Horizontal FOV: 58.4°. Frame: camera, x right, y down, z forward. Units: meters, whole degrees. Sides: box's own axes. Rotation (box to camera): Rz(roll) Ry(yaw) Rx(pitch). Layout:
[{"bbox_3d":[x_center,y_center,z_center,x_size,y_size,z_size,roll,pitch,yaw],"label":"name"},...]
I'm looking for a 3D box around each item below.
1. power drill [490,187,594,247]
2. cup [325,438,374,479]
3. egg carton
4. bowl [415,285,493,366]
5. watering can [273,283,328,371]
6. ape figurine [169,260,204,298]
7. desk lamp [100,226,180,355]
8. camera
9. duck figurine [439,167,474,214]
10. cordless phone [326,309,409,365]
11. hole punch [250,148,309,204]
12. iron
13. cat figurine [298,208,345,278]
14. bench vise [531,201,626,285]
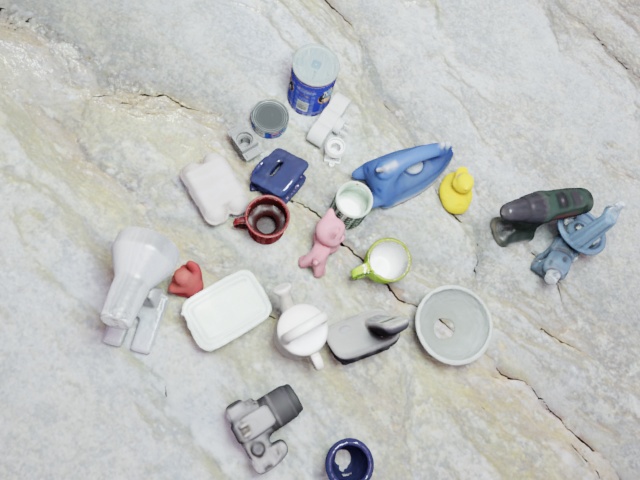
[{"bbox_3d":[0.453,-0.050,1.229,0.230,0.208,0.075,-13,77,-12],"label":"power drill"},{"bbox_3d":[0.044,0.437,1.092,0.091,0.095,0.118,30,73,1],"label":"cup"},{"bbox_3d":[-0.222,-0.109,1.218,0.107,0.069,0.150,-30,81,-15],"label":"egg carton"},{"bbox_3d":[0.272,0.182,1.207,0.167,0.074,0.167,2,74,-8],"label":"bowl"},{"bbox_3d":[-0.040,0.168,1.103,0.173,0.194,0.101,41,73,4],"label":"watering can"},{"bbox_3d":[-0.270,0.078,1.147,0.078,0.092,0.076,-34,82,-15],"label":"ape figurine"},{"bbox_3d":[-0.340,0.098,1.068,0.118,0.213,0.203,15,73,-3],"label":"desk lamp"},{"bbox_3d":[-0.094,0.350,1.093,0.137,0.100,0.143,-30,81,-15],"label":"camera"},{"bbox_3d":[0.317,-0.115,1.291,0.077,0.086,0.104,4,74,-7],"label":"duck figurine"},{"bbox_3d":[0.093,0.182,1.123,0.148,0.185,0.094,-22,78,-13],"label":"cordless phone"},{"bbox_3d":[-0.090,-0.140,1.235,0.101,0.091,0.109,37,73,3],"label":"hole punch"},{"bbox_3d":[0.208,-0.171,1.261,0.258,0.141,0.118,-26,79,-14],"label":"iron"},{"bbox_3d":[0.011,0.004,1.196,0.067,0.117,0.128,27,73,0],"label":"cat figurine"},{"bbox_3d":[0.562,0.008,1.223,0.121,0.219,0.207,20,73,-2],"label":"bench vise"}]
